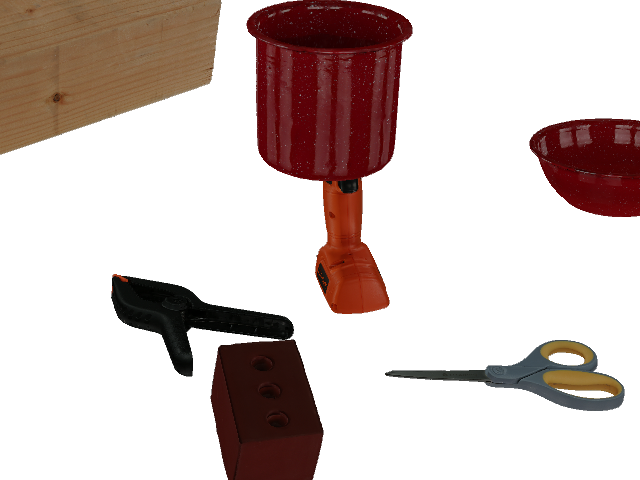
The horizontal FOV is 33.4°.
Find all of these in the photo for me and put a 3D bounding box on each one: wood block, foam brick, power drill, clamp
[{"bbox_3d":[-0.190,-0.155,0.851,0.205,0.091,0.090,-26,54,-37],"label":"wood block"},{"bbox_3d":[-0.035,0.109,0.666,0.053,0.051,0.078,-3,43,-18],"label":"foam brick"},{"bbox_3d":[0.026,-0.036,0.914,0.057,0.188,0.184,-4,21,-6],"label":"power drill"},{"bbox_3d":[-0.156,0.084,1.136,0.210,0.036,0.164,18,21,28],"label":"clamp"}]

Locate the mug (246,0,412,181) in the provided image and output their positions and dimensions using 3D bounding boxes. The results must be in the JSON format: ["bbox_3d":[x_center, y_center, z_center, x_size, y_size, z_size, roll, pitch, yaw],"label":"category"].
[{"bbox_3d":[0.008,-0.092,0.625,0.093,0.081,0.117,11,31,16],"label":"mug"}]

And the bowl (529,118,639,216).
[{"bbox_3d":[0.274,-0.064,0.989,0.162,0.055,0.162,-2,24,1],"label":"bowl"}]

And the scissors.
[{"bbox_3d":[0.160,0.108,0.924,0.202,0.016,0.096,10,29,6],"label":"scissors"}]
